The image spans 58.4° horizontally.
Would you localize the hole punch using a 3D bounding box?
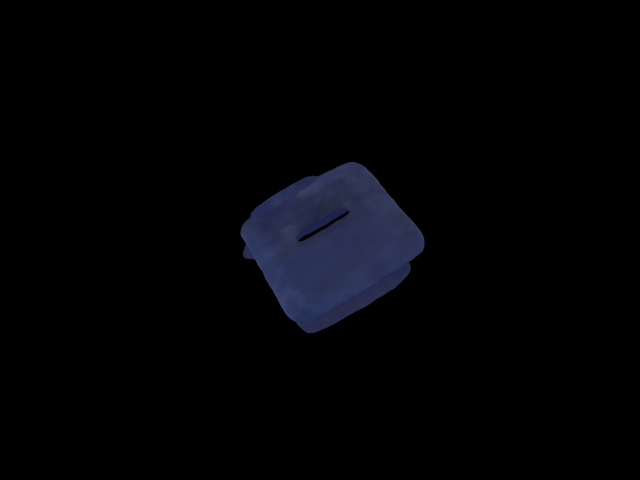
[{"bbox_3d":[0.004,0.001,0.400,0.109,0.091,0.101,-31,78,-7],"label":"hole punch"}]
